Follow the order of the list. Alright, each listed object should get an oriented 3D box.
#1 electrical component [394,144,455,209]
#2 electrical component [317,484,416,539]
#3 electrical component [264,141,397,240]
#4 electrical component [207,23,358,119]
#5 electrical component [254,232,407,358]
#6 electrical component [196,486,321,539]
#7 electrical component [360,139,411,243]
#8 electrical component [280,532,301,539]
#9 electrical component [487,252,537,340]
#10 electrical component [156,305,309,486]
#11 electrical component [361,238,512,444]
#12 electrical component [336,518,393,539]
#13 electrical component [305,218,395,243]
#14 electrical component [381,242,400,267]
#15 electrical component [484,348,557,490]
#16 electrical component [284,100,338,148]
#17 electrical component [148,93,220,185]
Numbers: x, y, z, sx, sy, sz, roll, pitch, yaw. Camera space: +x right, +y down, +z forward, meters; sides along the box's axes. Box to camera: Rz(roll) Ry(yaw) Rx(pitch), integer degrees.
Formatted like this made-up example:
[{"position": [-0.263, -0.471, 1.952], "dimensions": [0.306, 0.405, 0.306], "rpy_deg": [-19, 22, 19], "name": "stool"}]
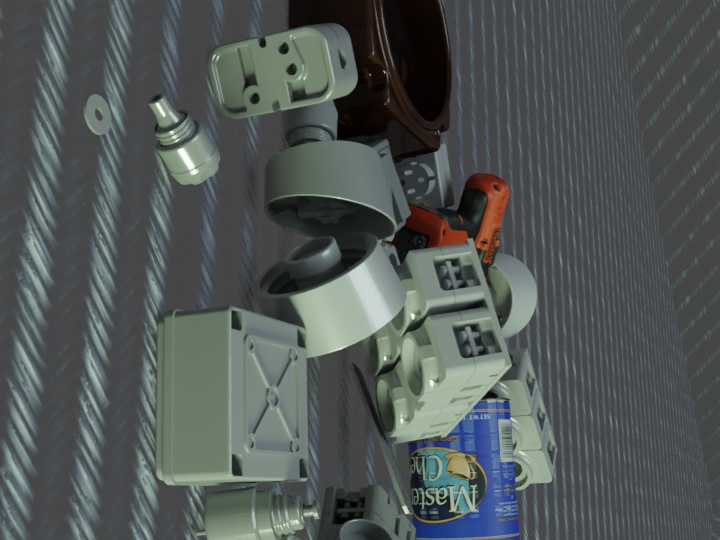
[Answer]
[{"position": [0.059, -0.091, 1.091], "dimensions": [0.077, 0.047, 0.065], "rpy_deg": [-22, 104, -66], "name": "electrical component"}, {"position": [0.006, 0.220, 0.872], "dimensions": [0.089, 0.050, 0.055], "rpy_deg": [57, 33, -46], "name": "electrical component"}, {"position": [-0.025, -0.056, 0.821], "dimensions": [0.099, 0.099, 0.064], "rpy_deg": [31, 49, -62], "name": "electrical component"}, {"position": [-0.053, -0.145, 0.781], "dimensions": [0.059, 0.095, 0.053], "rpy_deg": [-36, 116, -64], "name": "electrical component"}, {"position": [-0.026, 0.010, 0.791], "dimensions": [0.060, 0.108, 0.108], "rpy_deg": [67, 27, -20], "name": "electrical component"}, {"position": [-0.065, 0.160, 0.696], "dimensions": [0.040, 0.078, 0.040], "rpy_deg": [-9, 90, -83], "name": "electrical component"}, {"position": [0.004, -0.060, 0.936], "dimensions": [0.062, 0.061, 0.096], "rpy_deg": [-42, 122, -63], "name": "electrical component"}, {"position": [-0.055, 0.231, 0.727], "dimensions": [0.099, 0.048, 0.099], "rpy_deg": [53, 37, -50], "name": "electrical component"}, {"position": [0.136, 0.030, 1.173], "dimensions": [0.064, 0.099, 0.099], "rpy_deg": [-2, 85, -61], "name": "electrical component"}, {"position": [-0.081, 0.085, 0.701], "dimensions": [0.109, 0.056, 0.108], "rpy_deg": [25, 61, -64], "name": "electrical component"}, {"position": [0.053, 0.066, 0.882], "dimensions": [0.186, 0.060, 0.105], "rpy_deg": [114, -36, -62], "name": "electrical component"}, {"position": [-0.007, 0.238, 0.793], "dimensions": [0.079, 0.044, 0.077], "rpy_deg": [-80, -173, -61], "name": "electrical component"}, {"position": [-0.009, -0.035, 0.885], "dimensions": [0.040, 0.078, 0.040], "rpy_deg": [-34, 129, -57], "name": "electrical component"}, {"position": [0.000, 0.000, 0.907], "dimensions": [0.043, 0.062, 0.043], "rpy_deg": [-7, 90, -67], "name": "electrical component"}, {"position": [0.155, 0.167, 1.188], "dimensions": [0.061, 0.089, 0.150], "rpy_deg": [-65, 142, -51], "name": "electrical component"}, {"position": [-0.040, -0.108, 0.867], "dimensions": [0.043, 0.043, 0.062], "rpy_deg": [44, 42, -56], "name": "electrical component"}, {"position": [-0.117, -0.086, 0.695], "dimensions": [0.061, 0.035, 0.035], "rpy_deg": [62, 31, -36], "name": "electrical component"}]
